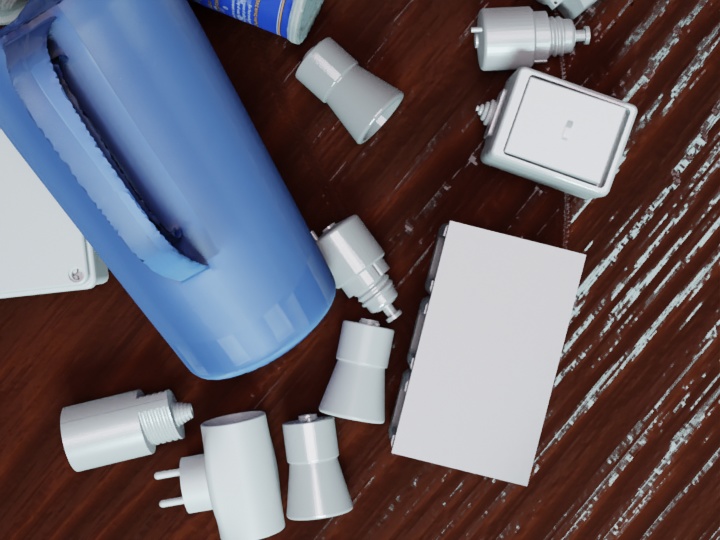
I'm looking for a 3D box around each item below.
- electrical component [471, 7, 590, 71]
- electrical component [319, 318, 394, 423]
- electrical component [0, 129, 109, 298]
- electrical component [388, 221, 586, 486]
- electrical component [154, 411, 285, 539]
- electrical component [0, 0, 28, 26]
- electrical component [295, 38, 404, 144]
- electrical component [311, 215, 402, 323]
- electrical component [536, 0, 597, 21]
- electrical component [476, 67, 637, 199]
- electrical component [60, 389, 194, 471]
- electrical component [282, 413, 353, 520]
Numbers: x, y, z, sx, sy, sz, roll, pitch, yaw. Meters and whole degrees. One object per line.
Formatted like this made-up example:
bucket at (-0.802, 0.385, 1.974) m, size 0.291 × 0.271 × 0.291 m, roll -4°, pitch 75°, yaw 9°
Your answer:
electrical component at (0.110, -0.152, 0.703) m, size 0.078 × 0.040 × 0.040 m, roll -3°, pitch 92°, yaw -1°
electrical component at (0.000, 0.065, 0.708) m, size 0.044 × 0.044 × 0.065 m, roll 11°, pitch 87°, yaw -1°
electrical component at (-0.225, -0.037, 0.694) m, size 0.109 × 0.056 × 0.108 m, roll -6°, pitch 92°, yaw -1°
electrical component at (0.080, 0.051, 0.698) m, size 0.089 × 0.061 × 0.150 m, roll 14°, pitch 91°, yaw -1°
electrical component at (-0.095, 0.138, 0.707) m, size 0.079 × 0.043 × 0.077 m, roll -10°, pitch 92°, yaw 0°
electrical component at (-0.239, -0.202, 0.692) m, size 0.080 × 0.051 × 0.080 m, roll 0°, pitch 92°, yaw -1°
electrical component at (-0.010, -0.120, 0.703) m, size 0.065 × 0.044 × 0.044 m, roll 42°, pitch 91°, yaw 3°
electrical component at (0.000, 0.000, 0.706) m, size 0.040 × 0.040 × 0.078 m, roll -36°, pitch 92°, yaw 0°
electrical component at (0.127, -0.211, 0.697) m, size 0.056 × 0.050 × 0.089 m, roll -39°, pitch 92°, yaw 0°
electrical component at (0.122, -0.090, 0.695) m, size 0.096 × 0.061 × 0.061 m, roll 19°, pitch 91°, yaw -1°
electrical component at (-0.150, 0.101, 0.706) m, size 0.081 × 0.043 × 0.043 m, roll -13°, pitch 92°, yaw -1°
electrical component at (-0.030, 0.128, 0.710) m, size 0.044 × 0.044 × 0.065 m, roll -8°, pitch 87°, yaw 0°
